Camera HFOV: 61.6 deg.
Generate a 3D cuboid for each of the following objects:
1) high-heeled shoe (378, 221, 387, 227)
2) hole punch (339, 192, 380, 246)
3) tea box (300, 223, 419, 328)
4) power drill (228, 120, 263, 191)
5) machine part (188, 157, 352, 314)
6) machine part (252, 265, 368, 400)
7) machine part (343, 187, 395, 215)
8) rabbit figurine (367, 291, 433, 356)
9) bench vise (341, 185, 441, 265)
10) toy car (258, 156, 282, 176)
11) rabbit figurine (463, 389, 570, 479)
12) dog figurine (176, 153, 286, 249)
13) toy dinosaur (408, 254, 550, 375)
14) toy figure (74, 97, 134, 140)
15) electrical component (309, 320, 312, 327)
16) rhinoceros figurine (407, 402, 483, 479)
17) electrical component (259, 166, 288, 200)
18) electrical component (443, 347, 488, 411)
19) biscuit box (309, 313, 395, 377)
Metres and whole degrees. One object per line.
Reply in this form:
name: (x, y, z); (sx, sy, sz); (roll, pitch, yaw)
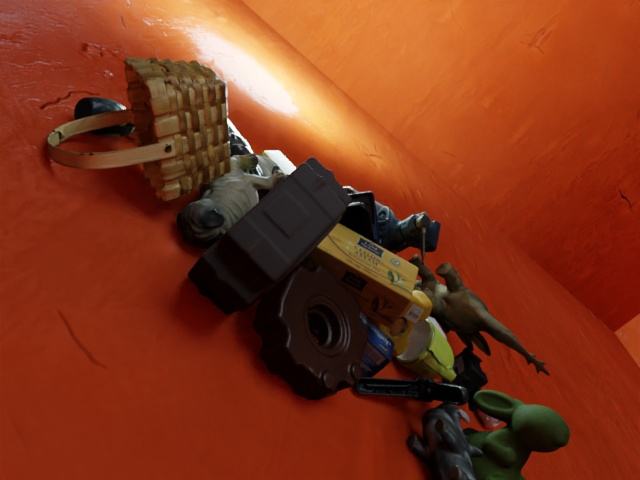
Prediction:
high-heeled shoe: (0.089, 0.065, 1.108); (0.086, 0.145, 0.248); (37, 40, -74)
hole punch: (0.042, -0.019, 0.901); (0.092, 0.142, 0.115); (-70, 150, -62)
tea box: (0.058, 0.047, 0.822); (0.170, 0.068, 0.098); (28, 32, 1)
power drill: (-0.215, -0.198, 1.011); (0.207, 0.086, 0.232); (15, 33, -45)
machine part: (-0.065, 0.000, 0.693); (0.087, 0.201, 0.201); (47, 66, -6)
machine part: (-0.007, 0.120, 0.725); (0.179, 0.056, 0.179); (27, 50, -37)
machine part: (0.112, -0.068, 1.349); (0.243, 0.079, 0.079); (25, 28, -42)
rabbit figurine: (0.082, 0.108, 0.951); (0.162, 0.121, 0.173); (19, 15, -35)
bench vise: (0.137, -0.027, 1.200); (0.240, 0.129, 0.224); (18, -7, -12)
toy car: (-0.086, -0.106, 1.097); (0.202, 0.056, 0.073); (50, 22, 15)
rabbit figurine: (0.307, 0.314, 0.841); (0.121, 0.170, 0.159); (31, 25, -31)
dog figurine: (-0.168, -0.064, 0.840); (0.173, 0.121, 0.190); (17, 25, 35)
toy dinosaur: (0.288, 0.143, 1.122); (0.198, 0.105, 0.472); (44, 0, -19)
toy figure: (-0.311, -0.187, 0.851); (0.064, 0.058, 0.154); (46, 20, 22)
electrical component: (-0.039, 0.088, 0.803); (0.094, 0.063, 0.021); (45, 21, 2)
rhinoceros figurine: (0.192, 0.310, 0.780); (0.112, 0.073, 0.190); (35, 23, -17)
electrical component: (-0.085, -0.088, 1.019); (0.078, 0.102, 0.045); (26, 5, 36)
electrical component: (0.273, 0.265, 1.010); (0.048, 0.075, 0.119); (41, 24, -8)
biscuit box: (0.025, 0.127, 0.848); (0.202, 0.059, 0.063); (43, 21, 0)
